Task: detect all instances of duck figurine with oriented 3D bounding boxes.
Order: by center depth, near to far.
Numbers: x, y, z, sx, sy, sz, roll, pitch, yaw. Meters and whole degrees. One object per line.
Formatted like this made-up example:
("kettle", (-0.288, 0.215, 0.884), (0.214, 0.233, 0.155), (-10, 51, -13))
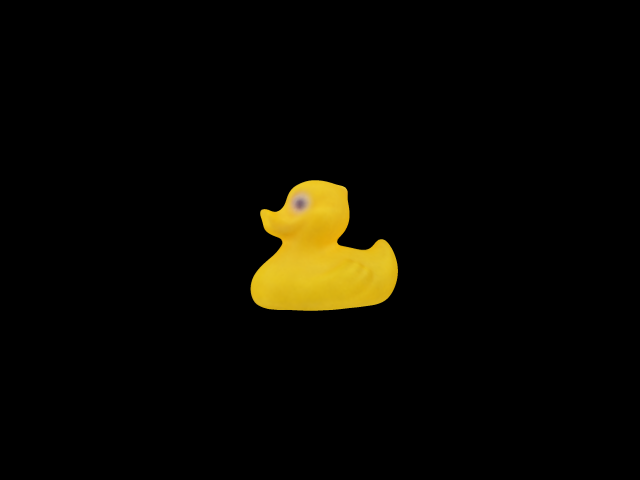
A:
("duck figurine", (0.004, 0.001, 0.400), (0.105, 0.086, 0.077), (-1, 4, -15))
